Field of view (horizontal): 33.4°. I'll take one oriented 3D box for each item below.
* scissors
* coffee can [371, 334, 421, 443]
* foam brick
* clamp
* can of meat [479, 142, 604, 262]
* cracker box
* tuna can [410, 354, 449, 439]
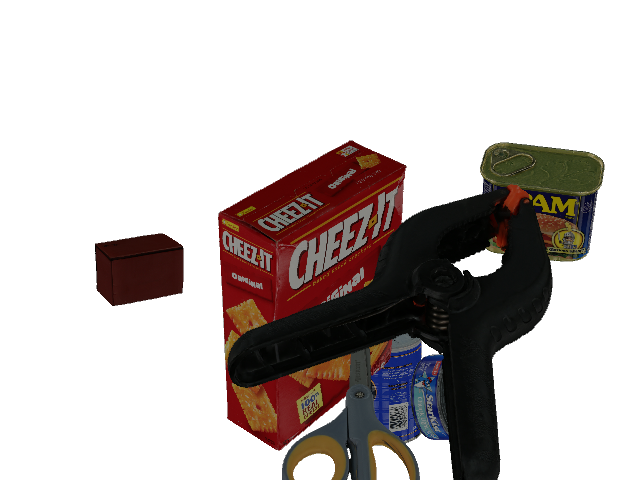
[{"bbox_3d":[0.010,0.117,0.731,0.096,0.016,0.202,-6,32,-12],"label":"scissors"},{"bbox_3d":[0.088,0.194,1.455,0.103,0.140,0.103,-2,16,0],"label":"coffee can"},{"bbox_3d":[-0.184,0.028,1.084,0.078,0.051,0.053,-10,21,-28],"label":"foam brick"},{"bbox_3d":[0.057,0.037,0.463,0.120,0.039,0.171,36,55,23],"label":"clamp"},{"bbox_3d":[0.190,-0.032,0.930,0.102,0.084,0.057,8,43,14],"label":"can of meat"},{"bbox_3d":[-0.004,0.046,0.903,0.072,0.214,0.163,26,41,32],"label":"cracker box"},{"bbox_3d":[0.123,0.155,1.057,0.034,0.086,0.086,-7,-4,34],"label":"tuna can"}]
